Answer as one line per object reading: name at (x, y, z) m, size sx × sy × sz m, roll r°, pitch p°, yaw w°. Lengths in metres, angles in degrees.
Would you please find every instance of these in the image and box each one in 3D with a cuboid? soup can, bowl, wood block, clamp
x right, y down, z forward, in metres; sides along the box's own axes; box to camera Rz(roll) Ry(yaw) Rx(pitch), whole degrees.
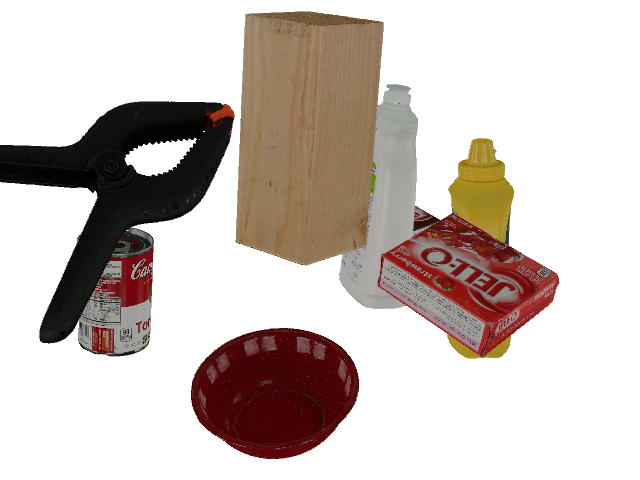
soup can at (-0.187, 0.046, 0.971) m, size 0.068 × 0.102 × 0.068 m, roll 5°, pitch 21°, yaw -2°
bowl at (-0.042, 0.157, 1.031) m, size 0.162 × 0.055 × 0.162 m, roll -3°, pitch 37°, yaw 2°
wood block at (-0.012, -0.095, 0.953) m, size 0.090 × 0.206 × 0.090 m, roll 17°, pitch 22°, yaw 36°
clamp at (-0.142, -0.031, 0.726) m, size 0.209 × 0.165 × 0.036 m, roll -24°, pitch -21°, yaw -23°

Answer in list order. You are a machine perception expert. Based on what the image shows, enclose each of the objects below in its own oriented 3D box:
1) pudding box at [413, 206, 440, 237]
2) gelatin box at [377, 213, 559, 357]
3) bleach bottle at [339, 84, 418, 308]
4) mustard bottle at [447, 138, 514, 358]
pudding box at (0.104, -0.018, 1.548) m, size 0.113 × 0.039 × 0.090 m, roll -21°, pitch 35°, yaw -31°
gelatin box at (0.093, 0.025, 0.675) m, size 0.089 × 0.030 × 0.073 m, roll 34°, pitch 45°, yaw 31°
bleach bottle at (0.076, -0.054, 1.242) m, size 0.068 × 0.251 × 0.103 m, roll -2°, pitch 22°, yaw -23°
mustard bottle at (0.144, 0.003, 0.965) m, size 0.058 × 0.192 × 0.096 m, roll -1°, pitch 17°, yaw 4°
